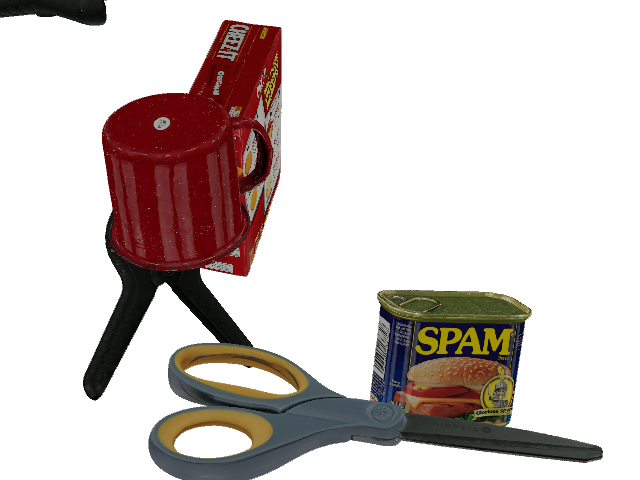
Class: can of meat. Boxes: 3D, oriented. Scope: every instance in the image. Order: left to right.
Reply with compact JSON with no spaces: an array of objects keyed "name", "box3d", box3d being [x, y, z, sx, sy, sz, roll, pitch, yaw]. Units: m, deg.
[{"name":"can of meat","box3d":[0.086,0.082,0.725,0.102,0.084,0.057,2,12,-17]}]

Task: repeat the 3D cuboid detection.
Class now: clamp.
[{"name":"clamp","box3d":[-0.193,-0.190,0.801,0.172,0.039,0.120,12,24,29]},{"name":"clamp","box3d":[-0.132,0.031,0.949,0.164,0.210,0.036,0,-2,-34]}]

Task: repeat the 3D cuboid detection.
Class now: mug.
[{"name":"mug","box3d":[-0.083,-0.044,0.682,0.117,0.081,0.093,-19,40,-22]}]

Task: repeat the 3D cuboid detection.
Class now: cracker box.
[{"name":"cracker box","box3d":[-0.091,-0.095,1.117,0.072,0.164,0.214,9,-43,7]}]

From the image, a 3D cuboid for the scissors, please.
[{"name":"scissors","box3d":[0.013,0.089,0.467,0.202,0.016,0.096,15,34,22]}]
